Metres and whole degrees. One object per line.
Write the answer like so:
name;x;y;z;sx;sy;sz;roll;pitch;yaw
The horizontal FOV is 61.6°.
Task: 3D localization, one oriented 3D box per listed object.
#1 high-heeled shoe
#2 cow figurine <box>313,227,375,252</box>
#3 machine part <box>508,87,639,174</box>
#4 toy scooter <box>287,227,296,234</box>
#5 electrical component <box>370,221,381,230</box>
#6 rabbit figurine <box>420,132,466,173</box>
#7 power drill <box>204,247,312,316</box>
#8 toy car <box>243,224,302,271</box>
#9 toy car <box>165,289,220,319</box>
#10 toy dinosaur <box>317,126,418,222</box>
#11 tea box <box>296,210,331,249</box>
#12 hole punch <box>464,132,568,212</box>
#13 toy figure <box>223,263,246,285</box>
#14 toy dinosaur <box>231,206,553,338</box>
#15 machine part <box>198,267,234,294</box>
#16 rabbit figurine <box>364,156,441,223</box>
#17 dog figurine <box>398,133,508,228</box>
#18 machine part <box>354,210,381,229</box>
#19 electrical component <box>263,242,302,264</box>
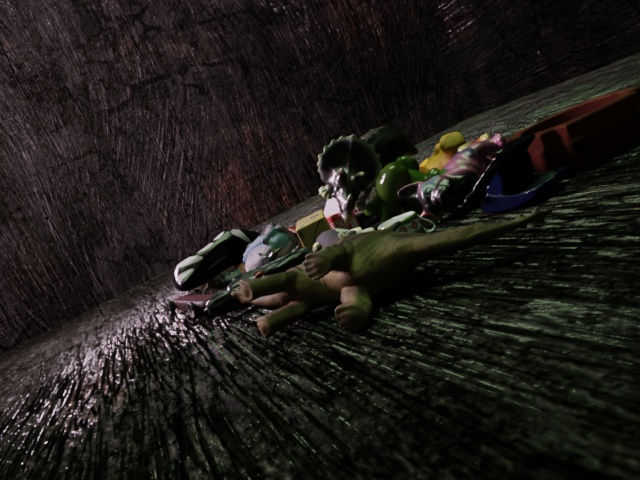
high-heeled shoe;-0.233;0.051;1.303;0.249;0.086;0.145;-14;33;0
cow figurine;0.043;0.012;0.900;0.098;0.068;0.167;1;2;-12
machine part;0.454;-0.183;0.952;0.201;0.087;0.201;-26;7;-3
toy scooter;-0.074;0.005;1.411;0.135;0.075;0.184;-12;1;-42
electrical component;0.125;-0.023;1.158;0.063;0.021;0.094;-25;9;8
rabbit figurine;0.275;-0.168;1.290;0.173;0.122;0.162;-29;3;4
power drill;-0.089;0.084;0.971;0.232;0.086;0.207;-26;0;-20
toy car;-0.117;0.044;1.207;0.162;0.109;0.103;-30;21;37
toy car;-0.277;0.145;1.201;0.089;0.053;0.202;-24;9;-35
toy dinosaur;0.123;-0.183;1.184;0.405;0.131;0.192;-42;-17;-36
tea box;-0.002;-0.003;1.156;0.068;0.098;0.170;-26;10;1
hole punch;0.317;-0.094;0.863;0.142;0.092;0.115;-34;-17;-34
toy figure;-0.164;0.072;1.314;0.154;0.057;0.064;-32;2;-12
toy dinosaur;0.056;0.036;0.717;0.472;0.105;0.198;-13;10;38
machine part;-0.264;0.090;1.437;0.079;0.079;0.243;-24;8;13
rabbit figurine;0.155;-0.102;1.080;0.159;0.121;0.170;-55;-28;12
dog figurine;0.255;-0.107;1.013;0.219;0.108;0.191;-28;9;1
machine part;0.131;-0.065;1.292;0.179;0.056;0.179;-25;9;4
electrical component;-0.072;0.046;1.123;0.102;0.045;0.078;-16;-23;-39
